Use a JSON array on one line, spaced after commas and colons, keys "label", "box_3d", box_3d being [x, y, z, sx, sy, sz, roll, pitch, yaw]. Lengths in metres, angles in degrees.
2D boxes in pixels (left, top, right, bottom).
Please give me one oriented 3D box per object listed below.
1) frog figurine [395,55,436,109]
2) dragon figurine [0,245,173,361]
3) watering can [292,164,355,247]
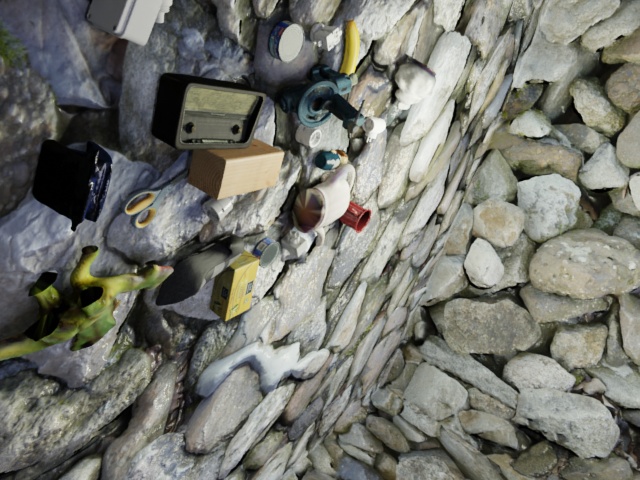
[{"label": "frog figurine", "box_3d": [0.294, -0.493, 1.657, 0.136, 0.125, 0.157, 20, 112, -31]}, {"label": "dragon figurine", "box_3d": [-0.466, 0.160, 0.981, 0.415, 0.123, 0.237, -39, 157, -21]}, {"label": "watering can", "box_3d": [0.005, -0.079, 1.575, 0.227, 0.105, 0.340, -27, 148, -48]}]
